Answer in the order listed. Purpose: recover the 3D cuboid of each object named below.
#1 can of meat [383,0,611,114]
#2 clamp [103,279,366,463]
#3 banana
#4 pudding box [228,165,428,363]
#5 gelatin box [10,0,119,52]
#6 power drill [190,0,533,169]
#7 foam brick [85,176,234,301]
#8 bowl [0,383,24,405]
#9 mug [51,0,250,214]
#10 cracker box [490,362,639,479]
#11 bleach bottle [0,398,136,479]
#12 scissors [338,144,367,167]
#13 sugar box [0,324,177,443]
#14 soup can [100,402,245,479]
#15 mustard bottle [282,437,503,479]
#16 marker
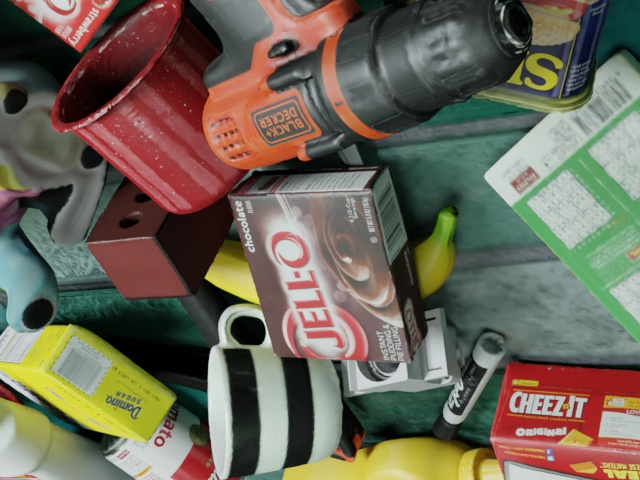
[{"bbox_3d":[0.077,-0.111,0.463,0.102,0.057,0.084,14,138,10],"label":"can of meat"},{"bbox_3d":[-0.063,0.100,0.779,0.210,0.036,0.165,38,140,-12],"label":"clamp"},{"bbox_3d":[0.005,0.017,0.659,0.198,0.037,0.069,-7,113,29],"label":"banana"},{"bbox_3d":[0.006,0.015,0.608,0.090,0.039,0.113,-1,116,27],"label":"pudding box"},{"bbox_3d":[-0.128,-0.147,0.537,0.073,0.030,0.089,36,139,-16],"label":"gelatin box"},{"bbox_3d":[-0.019,-0.122,0.439,0.185,0.057,0.187,-14,111,48],"label":"power drill"},{"bbox_3d":[-0.093,-0.009,0.639,0.053,0.078,0.051,-6,132,28],"label":"foam brick"},{"bbox_3d":[-0.324,0.131,0.891,0.162,0.055,0.162,24,153,13],"label":"bowl"},{"bbox_3d":[-0.085,-0.070,0.569,0.081,0.093,0.117,43,167,-31],"label":"mug"},{"bbox_3d":[0.216,0.173,0.707,0.164,0.072,0.213,1,137,25],"label":"cracker box"},{"bbox_3d":[-0.229,0.173,0.853,0.103,0.068,0.250,6,157,19],"label":"bleach bottle"},{"bbox_3d":[0.006,-0.097,0.542,0.096,0.016,0.201,-18,127,38],"label":"scissors"},{"bbox_3d":[-0.184,0.104,0.791,0.093,0.048,0.177,40,155,-20],"label":"sugar box"},{"bbox_3d":[-0.117,0.171,0.860,0.102,0.068,0.069,38,138,-18],"label":"soup can"},{"bbox_3d":[0.066,0.188,0.802,0.192,0.058,0.096,-22,126,40],"label":"mustard bottle"},{"bbox_3d":[0.099,0.103,0.721,0.020,0.020,0.121,20,140,3],"label":"marker"}]
